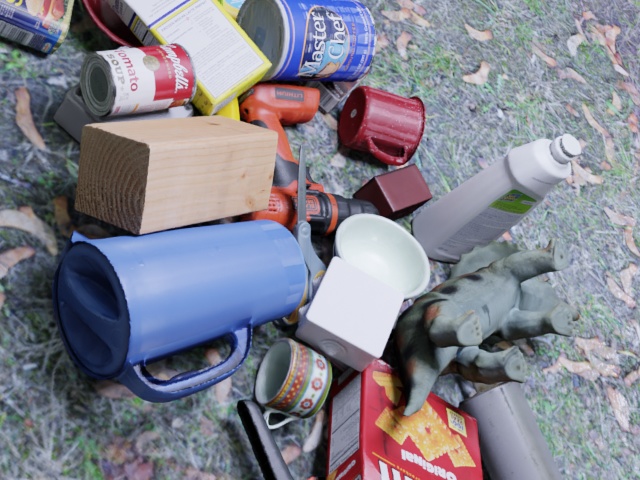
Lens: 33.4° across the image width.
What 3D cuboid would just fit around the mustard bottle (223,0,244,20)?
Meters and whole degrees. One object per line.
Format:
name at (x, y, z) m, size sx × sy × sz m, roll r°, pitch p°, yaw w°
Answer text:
mustard bottle at (-0.111, -0.305, 1.331) m, size 0.096 × 0.058 × 0.192 m, roll -16°, pitch 74°, yaw -49°

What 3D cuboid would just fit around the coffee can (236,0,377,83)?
coffee can at (-0.017, -0.240, 1.275) m, size 0.140 × 0.103 × 0.103 m, roll -6°, pitch 68°, yaw -39°

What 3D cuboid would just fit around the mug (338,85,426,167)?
mug at (0.077, -0.139, 1.346) m, size 0.081 × 0.093 × 0.117 m, roll 13°, pitch 46°, yaw -24°

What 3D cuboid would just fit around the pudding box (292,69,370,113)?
pudding box at (-0.002, -0.229, 1.378) m, size 0.113 × 0.039 × 0.089 m, roll 46°, pitch 47°, yaw -5°

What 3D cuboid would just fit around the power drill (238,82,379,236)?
power drill at (-0.021, -0.093, 1.272) m, size 0.184 × 0.057 × 0.188 m, roll 3°, pitch 63°, yaw -34°

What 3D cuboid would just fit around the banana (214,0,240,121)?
banana at (-0.119, -0.191, 1.257) m, size 0.037 × 0.069 × 0.198 m, roll -8°, pitch 71°, yaw 0°

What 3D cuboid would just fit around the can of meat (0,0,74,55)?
can of meat at (-0.317, -0.259, 1.160) m, size 0.083 × 0.058 × 0.102 m, roll 20°, pitch 54°, yaw -28°

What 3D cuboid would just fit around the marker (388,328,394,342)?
marker at (0.110, 0.119, 1.269) m, size 0.121 × 0.020 × 0.020 m, roll 17°, pitch 56°, yaw -27°

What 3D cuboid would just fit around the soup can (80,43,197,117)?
soup can at (-0.189, -0.167, 1.110) m, size 0.102 × 0.069 × 0.068 m, roll -15°, pitch 74°, yaw -39°

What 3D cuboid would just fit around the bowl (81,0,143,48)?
bowl at (-0.205, -0.276, 1.237) m, size 0.161 × 0.055 × 0.162 m, roll 8°, pitch 70°, yaw -22°

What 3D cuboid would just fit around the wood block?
wood block at (-0.142, -0.073, 1.097) m, size 0.091 × 0.090 × 0.205 m, roll 19°, pitch 18°, yaw 30°

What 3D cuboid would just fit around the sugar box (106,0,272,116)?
sugar box at (-0.147, -0.232, 1.190) m, size 0.093 × 0.048 × 0.176 m, roll -40°, pitch 89°, yaw -28°

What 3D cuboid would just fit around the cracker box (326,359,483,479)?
cracker box at (0.091, 0.237, 1.107) m, size 0.164 × 0.072 × 0.213 m, roll 33°, pitch 28°, yaw -16°

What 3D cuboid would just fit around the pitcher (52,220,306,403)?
pitcher at (-0.128, 0.057, 1.065) m, size 0.242 × 0.145 × 0.149 m, roll -12°, pitch 108°, yaw -42°

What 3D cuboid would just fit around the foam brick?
foam brick at (0.091, -0.055, 1.334) m, size 0.078 × 0.053 × 0.051 m, roll -21°, pitch 77°, yaw -40°

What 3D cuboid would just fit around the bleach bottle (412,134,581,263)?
bleach bottle at (0.222, -0.053, 1.291) m, size 0.102 × 0.251 × 0.068 m, roll 7°, pitch 61°, yaw -33°

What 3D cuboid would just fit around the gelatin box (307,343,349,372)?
gelatin box at (0.027, 0.103, 1.194) m, size 0.089 × 0.030 × 0.073 m, roll 41°, pitch 46°, yaw -34°

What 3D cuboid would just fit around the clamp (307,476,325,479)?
clamp at (0.054, 0.299, 1.109) m, size 0.171 × 0.039 × 0.120 m, roll 50°, pitch 49°, yaw -1°

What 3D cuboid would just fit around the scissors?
scissors at (-0.008, 0.001, 1.206) m, size 0.096 × 0.016 × 0.202 m, roll 20°, pitch 78°, yaw -41°

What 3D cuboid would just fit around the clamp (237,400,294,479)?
clamp at (-0.033, 0.264, 1.049) m, size 0.210 × 0.036 × 0.164 m, roll 29°, pitch 59°, yaw -9°
